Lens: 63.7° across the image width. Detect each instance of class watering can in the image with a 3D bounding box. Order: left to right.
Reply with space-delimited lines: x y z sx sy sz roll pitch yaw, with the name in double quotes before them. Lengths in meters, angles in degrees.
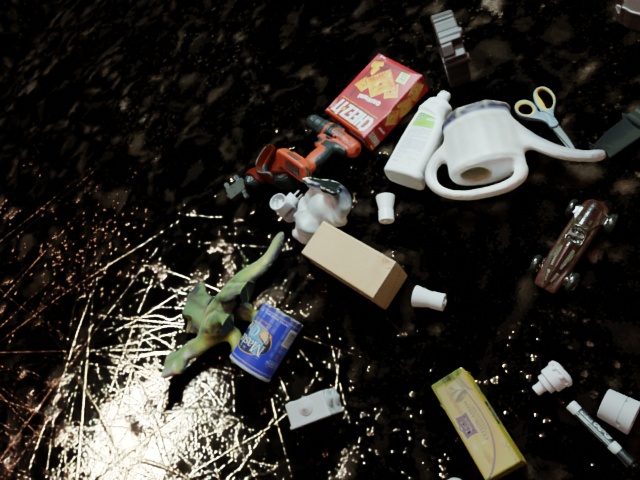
"watering can" 0.389 -0.199 1.092 0.346 0.102 0.229 -13 59 20

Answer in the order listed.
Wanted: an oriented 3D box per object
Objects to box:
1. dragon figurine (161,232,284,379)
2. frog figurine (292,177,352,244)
"dragon figurine" -0.246 0.149 1.238 0.243 0.120 0.417 6 60 38
"frog figurine" 0.004 -0.062 1.233 0.138 0.124 0.157 22 113 25
